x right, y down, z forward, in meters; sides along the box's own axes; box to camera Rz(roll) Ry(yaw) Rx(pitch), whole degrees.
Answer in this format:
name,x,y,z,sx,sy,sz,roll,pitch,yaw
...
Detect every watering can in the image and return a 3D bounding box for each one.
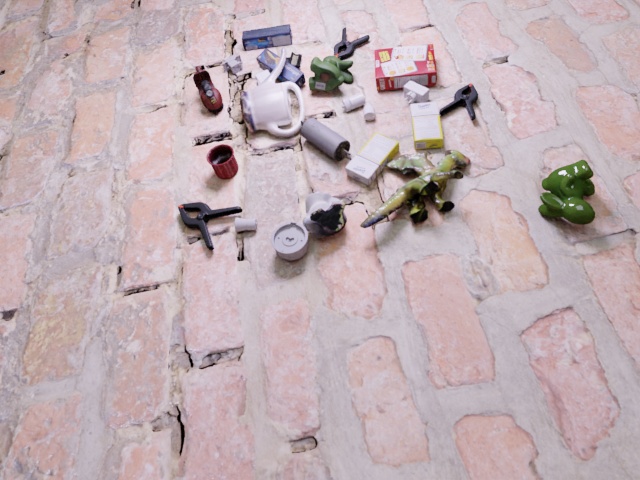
name,x,y,z,sx,sy,sz,roll,pitch,yaw
watering can,-0.176,-0.513,1.826,0.224,0.102,0.352,-13,73,-1

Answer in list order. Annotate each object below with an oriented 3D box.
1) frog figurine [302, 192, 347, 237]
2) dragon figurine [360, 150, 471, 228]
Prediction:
name,x,y,z,sx,sy,sz,roll,pitch,yaw
frog figurine,0.005,-0.077,1.535,0.138,0.121,0.161,-43,23,-8
dragon figurine,0.278,-0.176,1.556,0.411,0.119,0.248,-19,38,-5
